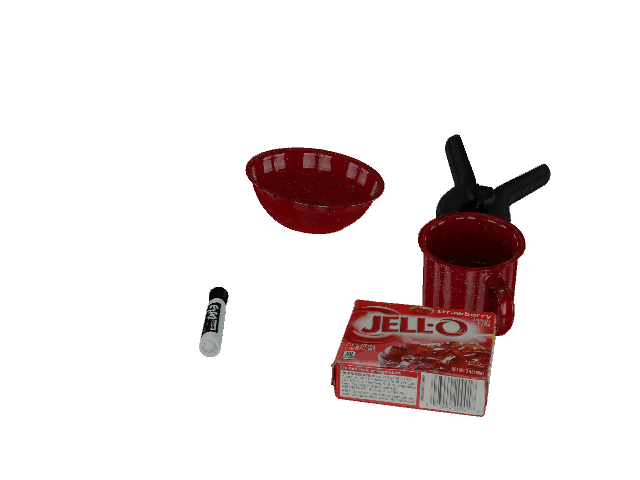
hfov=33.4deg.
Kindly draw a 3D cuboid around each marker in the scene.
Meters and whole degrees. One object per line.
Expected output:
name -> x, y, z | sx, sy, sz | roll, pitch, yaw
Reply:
marker -> -0.097, 0.073, 0.985 | 0.020, 0.020, 0.121 | 0, 20, -1

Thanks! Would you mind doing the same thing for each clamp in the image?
clamp -> 0.164, -0.049, 1.154 | 0.120, 0.039, 0.171 | 23, 49, 21

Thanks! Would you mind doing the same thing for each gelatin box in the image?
gelatin box -> 0.057, 0.067, 0.631 | 0.089, 0.030, 0.073 | 6, 27, 11

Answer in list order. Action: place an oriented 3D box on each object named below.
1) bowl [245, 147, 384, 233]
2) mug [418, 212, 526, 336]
bowl -> -0.010, -0.052, 1.234 | 0.162, 0.055, 0.162 | 7, 27, -4
mug -> 0.137, 0.039, 0.938 | 0.093, 0.081, 0.117 | -15, 35, -19
